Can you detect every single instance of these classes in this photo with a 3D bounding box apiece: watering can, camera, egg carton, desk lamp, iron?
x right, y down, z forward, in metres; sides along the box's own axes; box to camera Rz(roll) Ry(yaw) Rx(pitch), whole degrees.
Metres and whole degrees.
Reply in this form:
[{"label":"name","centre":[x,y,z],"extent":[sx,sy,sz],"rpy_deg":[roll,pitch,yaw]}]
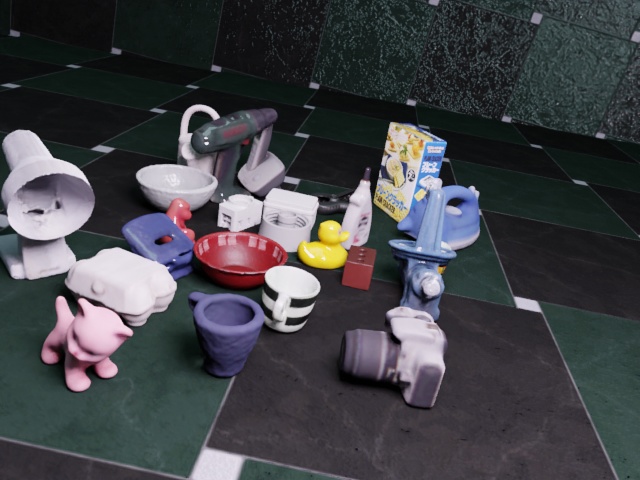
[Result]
[{"label":"watering can","centre":[-0.279,-0.215,1.334],"extent":[0.101,0.194,0.172],"rpy_deg":[1,26,-20]},{"label":"camera","centre":[0.099,0.148,0.803],"extent":[0.137,0.101,0.143],"rpy_deg":[8,24,-5]},{"label":"egg carton","centre":[-0.298,0.068,0.857],"extent":[0.150,0.069,0.107],"rpy_deg":[18,25,17]},{"label":"desk lamp","centre":[-0.436,-0.048,0.880],"extent":[0.118,0.213,0.202],"rpy_deg":[-11,32,-39]},{"label":"iron","centre":[0.300,-0.065,1.302],"extent":[0.259,0.141,0.118],"rpy_deg":[-12,32,-41]}]

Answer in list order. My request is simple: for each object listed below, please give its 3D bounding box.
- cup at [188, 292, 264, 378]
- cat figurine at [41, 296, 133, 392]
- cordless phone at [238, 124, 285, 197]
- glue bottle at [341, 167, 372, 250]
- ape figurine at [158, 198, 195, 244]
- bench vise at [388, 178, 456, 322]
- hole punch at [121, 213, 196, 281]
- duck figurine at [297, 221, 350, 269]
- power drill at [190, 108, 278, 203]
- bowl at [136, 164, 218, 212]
[{"label":"cup","centre":[-0.135,0.127,0.762],"extent":[0.117,0.095,0.092],"rpy_deg":[24,27,28]},{"label":"cat figurine","centre":[-0.287,0.114,0.701],"extent":[0.127,0.118,0.067],"rpy_deg":[26,29,32]},{"label":"cordless phone","centre":[-0.134,-0.207,1.387],"extent":[0.094,0.185,0.147],"rpy_deg":[-4,28,-28]},{"label":"glue bottle","centre":[0.082,-0.067,1.181],"extent":[0.037,0.173,0.078],"rpy_deg":[24,28,28]},{"label":"ape figurine","centre":[-0.263,-0.033,1.066],"extent":[0.076,0.092,0.077],"rpy_deg":[5,25,-11]},{"label":"bench vise","centre":[0.195,0.017,0.985],"extent":[0.122,0.220,0.207],"rpy_deg":[2,25,-18]},{"label":"hole punch","centre":[-0.267,0.013,0.964],"extent":[0.100,0.091,0.109],"rpy_deg":[21,26,23]},{"label":"duck figurine","centre":[0.010,0.004,1.102],"extent":[0.105,0.086,0.077],"rpy_deg":[1,26,-19]},{"label":"power drill","centre":[-0.194,-0.193,1.304],"extent":[0.075,0.208,0.230],"rpy_deg":[26,29,32]},{"label":"bowl","centre":[-0.306,-0.101,1.218],"extent":[0.167,0.075,0.167],"rpy_deg":[9,24,-4]}]
